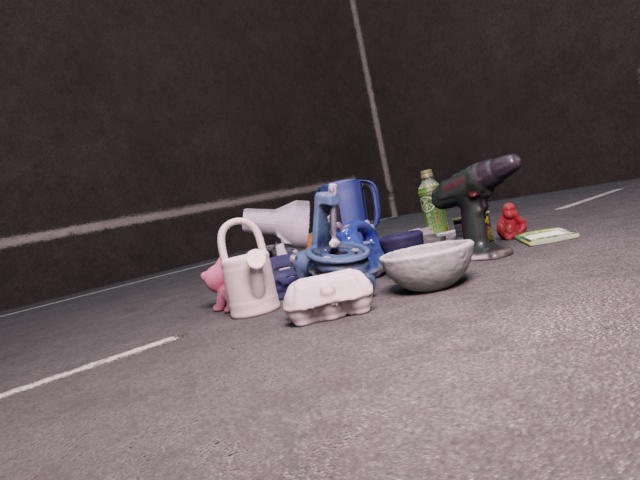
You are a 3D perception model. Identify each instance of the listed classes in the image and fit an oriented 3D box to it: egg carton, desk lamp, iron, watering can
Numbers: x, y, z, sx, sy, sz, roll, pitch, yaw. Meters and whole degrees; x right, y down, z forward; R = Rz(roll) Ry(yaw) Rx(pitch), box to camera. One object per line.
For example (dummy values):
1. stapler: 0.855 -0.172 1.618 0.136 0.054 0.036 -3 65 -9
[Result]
1. egg carton: 0.013 0.094 0.949 0.150 0.069 0.107 -12 4 -1
2. desk lamp: -0.107 0.015 1.435 0.203 0.213 0.118 -12 4 -6
3. iron: 0.100 0.014 1.353 0.118 0.141 0.259 -10 4 26
4. watering can: -0.142 0.050 1.135 0.101 0.194 0.172 -15 5 -43

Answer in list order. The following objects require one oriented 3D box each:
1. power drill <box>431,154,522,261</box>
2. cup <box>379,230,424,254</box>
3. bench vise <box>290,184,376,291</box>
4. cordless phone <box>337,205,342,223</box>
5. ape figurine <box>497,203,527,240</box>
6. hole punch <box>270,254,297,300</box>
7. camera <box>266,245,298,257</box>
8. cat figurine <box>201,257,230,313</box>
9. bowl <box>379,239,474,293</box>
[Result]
1. power drill: 0.346 -0.064 1.231 0.076 0.208 0.228 -15 5 -39
2. cup: 0.175 0.032 1.196 0.091 0.095 0.118 -12 4 2
3. bench vise: 0.000 0.011 1.084 0.206 0.220 0.122 -9 4 33
4. cordless phone: 0.013 0.005 1.421 0.093 0.185 0.148 -8 5 41
5. ape figurine: 0.492 -0.050 1.482 0.077 0.092 0.076 -11 4 13
6. hole punch: -0.076 0.080 1.284 0.109 0.091 0.101 -12 4 -7
7. camera: -0.120 0.060 1.671 0.143 0.101 0.137 -11 4 11
8. cat figurine: -0.211 0.096 1.266 0.067 0.118 0.127 -14 5 -36
9. bowl: 0.192 0.050 1.010 0.167 0.075 0.167 -12 4 1
